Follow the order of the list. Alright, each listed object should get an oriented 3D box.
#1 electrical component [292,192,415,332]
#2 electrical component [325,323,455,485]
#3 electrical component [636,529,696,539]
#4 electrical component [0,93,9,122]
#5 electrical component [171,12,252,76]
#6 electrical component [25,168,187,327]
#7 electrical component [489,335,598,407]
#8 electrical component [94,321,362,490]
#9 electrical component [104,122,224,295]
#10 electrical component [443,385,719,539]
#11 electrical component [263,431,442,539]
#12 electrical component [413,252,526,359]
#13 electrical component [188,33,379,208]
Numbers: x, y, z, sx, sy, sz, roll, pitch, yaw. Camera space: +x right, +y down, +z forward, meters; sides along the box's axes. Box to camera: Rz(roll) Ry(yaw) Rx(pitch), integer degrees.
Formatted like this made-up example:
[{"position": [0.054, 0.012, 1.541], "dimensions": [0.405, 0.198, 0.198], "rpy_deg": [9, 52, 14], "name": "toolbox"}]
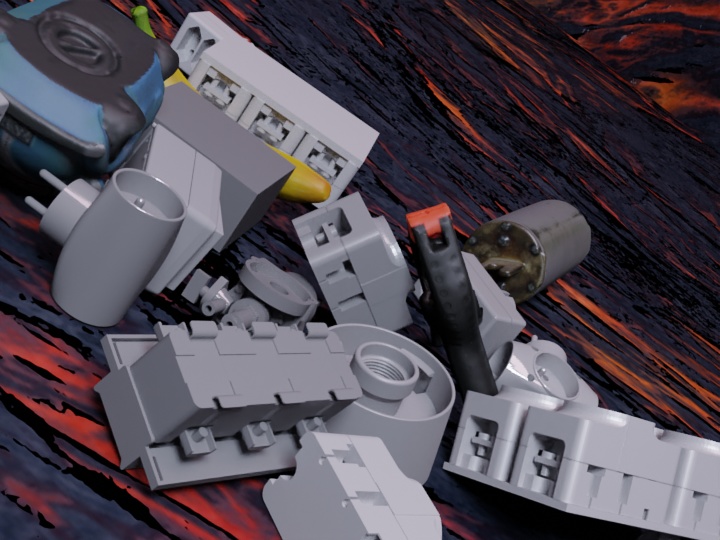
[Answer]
[{"position": [0.000, 0.000, 0.705], "dimensions": [0.050, 0.056, 0.089], "rpy_deg": [-115, -178, -47], "name": "electrical component"}, {"position": [0.007, 0.080, 0.643], "dimensions": [0.099, 0.064, 0.099], "rpy_deg": [17, 28, -9], "name": "electrical component"}, {"position": [0.211, 0.198, 0.697], "dimensions": [0.077, 0.043, 0.079], "rpy_deg": [37, 23, 0], "name": "electrical component"}, {"position": [-0.221, -0.067, 0.532], "dimensions": [0.061, 0.096, 0.062], "rpy_deg": [38, 24, 5], "name": "electrical component"}, {"position": [-0.115, -0.188, 0.963], "dimensions": [0.083, 0.047, 0.076], "rpy_deg": [40, 25, 6], "name": "electrical component"}, {"position": [-0.144, -0.022, 0.578], "dimensions": [0.079, 0.077, 0.043], "rpy_deg": [37, 24, 1], "name": "electrical component"}, {"position": [0.135, 0.079, 0.803], "dimensions": [0.077, 0.044, 0.079], "rpy_deg": [32, 37, -9], "name": "electrical component"}, {"position": [-0.061, 0.061, 0.542], "dimensions": [0.121, 0.063, 0.078], "rpy_deg": [4, 54, -51], "name": "electrical component"}, {"position": [-0.121, -0.039, 0.655], "dimensions": [0.061, 0.061, 0.096], "rpy_deg": [36, 22, -23], "name": "electrical component"}, {"position": [0.162, 0.123, 0.683], "dimensions": [0.186, 0.060, 0.105], "rpy_deg": [19, -7, -35], "name": "electrical component"}, {"position": [0.002, 0.129, 0.530], "dimensions": [0.056, 0.050, 0.089], "rpy_deg": [13, 33, -43], "name": "electrical component"}, {"position": [0.097, 0.031, 0.846], "dimensions": [0.076, 0.047, 0.083], "rpy_deg": [13, 33, -42], "name": "electrical component"}, {"position": [-0.068, -0.119, 0.881], "dimensions": [0.150, 0.061, 0.089], "rpy_deg": [34, 23, -5], "name": "electrical component"}]
